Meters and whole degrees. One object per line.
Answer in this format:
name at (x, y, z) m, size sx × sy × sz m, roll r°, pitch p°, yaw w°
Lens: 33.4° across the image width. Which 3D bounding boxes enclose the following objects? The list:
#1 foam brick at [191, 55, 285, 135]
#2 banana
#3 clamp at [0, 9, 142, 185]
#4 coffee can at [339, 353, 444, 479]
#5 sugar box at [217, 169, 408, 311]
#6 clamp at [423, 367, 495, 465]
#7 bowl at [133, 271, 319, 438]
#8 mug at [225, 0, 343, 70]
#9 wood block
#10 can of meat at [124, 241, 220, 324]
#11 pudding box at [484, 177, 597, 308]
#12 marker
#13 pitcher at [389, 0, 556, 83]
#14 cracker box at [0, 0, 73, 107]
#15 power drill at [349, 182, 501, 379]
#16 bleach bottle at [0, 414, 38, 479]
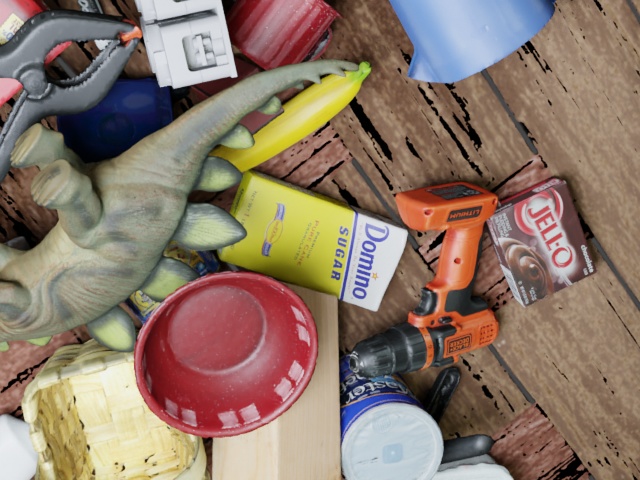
foam brick at (-0.077, -0.133, 0.999) m, size 0.051 × 0.078 × 0.053 m, roll -38°, pitch 118°, yaw -7°
banana at (-0.036, -0.113, 1.026) m, size 0.198 × 0.069 × 0.037 m, roll -34°, pitch 76°, yaw 5°
clamp at (-0.248, -0.129, 0.919) m, size 0.209 × 0.036 × 0.164 m, roll -22°, pitch 124°, yaw -11°
coffee can at (0.056, 0.187, 1.089) m, size 0.102 × 0.140 × 0.103 m, roll -3°, pitch 106°, yaw -11°
sugar box at (-0.007, 0.001, 1.073) m, size 0.176 × 0.048 × 0.093 m, roll 19°, pitch 100°, yaw -15°
clamp at (0.105, 0.215, 1.144) m, size 0.172 × 0.120 × 0.039 m, roll -36°, pitch 120°, yaw 21°
bowl at (-0.085, 0.091, 0.933) m, size 0.162 × 0.055 × 0.162 m, roll -6°, pitch 114°, yaw -14°
mug at (-0.033, -0.200, 0.996) m, size 0.081 × 0.093 × 0.117 m, roll -51°, pitch 145°, yaw 10°
wood block at (-0.042, 0.153, 1.022) m, size 0.090 × 0.090 × 0.206 m, roll 18°, pitch 64°, yaw -45°
can of meat at (-0.159, 0.022, 1.041) m, size 0.102 × 0.057 × 0.084 m, roll -37°, pitch 112°, yaw 1°
pudding box at (0.231, 0.001, 1.128) m, size 0.090 × 0.039 × 0.113 m, roll -25°, pitch 109°, yaw -5°
marker at (-0.209, -0.208, 0.984) m, size 0.020 × 0.020 × 0.121 m, roll -23°, pitch 109°, yaw -5°
pitcher at (0.111, -0.281, 0.978) m, size 0.149 × 0.145 × 0.242 m, roll -46°, pitch 110°, yaw -34°
cracker box at (-0.351, -0.169, 0.937) m, size 0.214 × 0.072 × 0.164 m, roll -41°, pitch 110°, yaw 2°
power drill at (0.109, 0.042, 1.073) m, size 0.184 × 0.057 × 0.188 m, roll -13°, pitch 117°, yaw -35°
bleach bottle at (-0.380, 0.234, 1.052) m, size 0.250 × 0.068 × 0.102 m, roll -26°, pitch 111°, yaw -6°
